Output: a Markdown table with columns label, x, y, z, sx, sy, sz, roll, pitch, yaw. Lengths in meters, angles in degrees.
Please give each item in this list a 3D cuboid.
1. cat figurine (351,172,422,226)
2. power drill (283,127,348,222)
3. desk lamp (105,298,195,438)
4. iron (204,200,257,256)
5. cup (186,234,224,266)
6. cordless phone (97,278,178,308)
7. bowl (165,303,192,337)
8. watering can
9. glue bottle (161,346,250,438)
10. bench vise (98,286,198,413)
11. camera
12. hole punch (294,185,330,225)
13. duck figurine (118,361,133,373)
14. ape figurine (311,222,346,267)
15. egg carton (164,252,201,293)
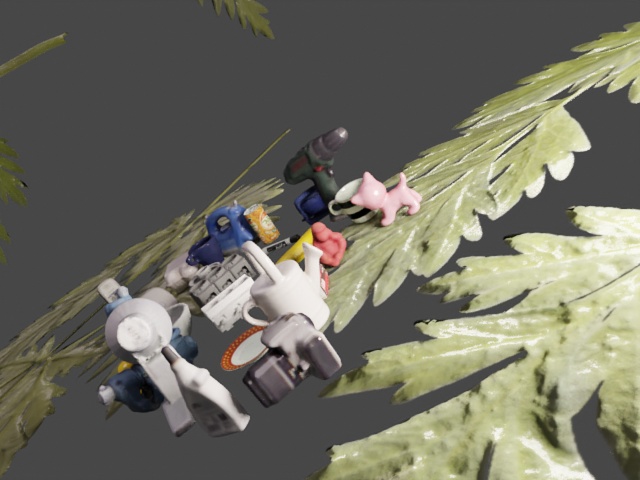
| label | x | y | z | sx | sy | sz | roll | pitch | yaw |
| --- | --- | --- | --- | --- | --- | --- | --- | --- | --- |
| cat figurine | 0.135 | -0.097 | 1.220 | 0.127 | 0.118 | 0.067 | -26 | 21 | 22 |
| power drill | 0.024 | -0.154 | 1.399 | 0.228 | 0.209 | 0.076 | -16 | 26 | 41 |
| desk lamp | -0.287 | 0.208 | 1.017 | 0.118 | 0.214 | 0.202 | -39 | 20 | -15 |
| iron | -0.279 | -0.038 | 1.709 | 0.257 | 0.142 | 0.119 | -14 | 27 | 44 |
| cup | -0.320 | 0.053 | 1.626 | 0.091 | 0.095 | 0.118 | -15 | 27 | 43 |
| cordless phone | -0.473 | 0.155 | 1.488 | 0.093 | 0.185 | 0.148 | -13 | 28 | 46 |
| bowl | -0.350 | 0.223 | 1.294 | 0.167 | 0.075 | 0.167 | -30 | 19 | 12 |
| watering can | -0.069 | 0.074 | 1.018 | 0.100 | 0.194 | 0.173 | -7 | 32 | 52 |
| glue bottle | -0.183 | 0.226 | 0.867 | 0.078 | 0.173 | 0.037 | -22 | 22 | 30 |
| bench vise | -0.354 | 0.211 | 1.108 | 0.121 | 0.220 | 0.207 | -23 | 22 | 27 |
| camera | -0.062 | 0.182 | 0.890 | 0.137 | 0.101 | 0.142 | -39 | 20 | -16 |
| hole punch | -0.017 | -0.104 | 1.524 | 0.108 | 0.091 | 0.101 | -35 | 19 | -3 |
| duck figurine | -0.376 | 0.280 | 1.183 | 0.077 | 0.086 | 0.105 | -20 | 23 | 34 |
| ape figurine | 0.011 | 0.004 | 1.215 | 0.078 | 0.092 | 0.076 | -37 | 20 | -10 |
| egg carton | -0.404 | 0.093 | 1.704 | 0.107 | 0.069 | 0.150 | -33 | 19 | 1 |
